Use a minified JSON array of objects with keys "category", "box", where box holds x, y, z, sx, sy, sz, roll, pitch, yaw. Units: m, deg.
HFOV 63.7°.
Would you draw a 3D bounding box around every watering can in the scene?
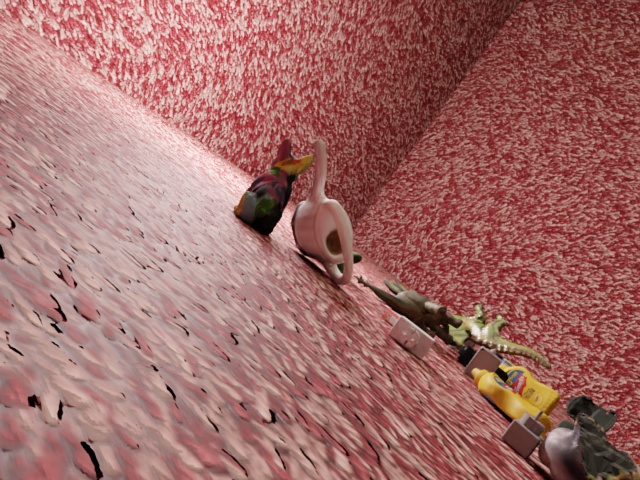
[{"category":"watering can","box":[0.004,-0.062,1.241,0.224,0.104,0.346,3,-73,65]}]

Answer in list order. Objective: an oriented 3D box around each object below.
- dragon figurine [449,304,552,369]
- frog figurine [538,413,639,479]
[{"category":"dragon figurine","box":[0.500,0.315,1.647,0.243,0.120,0.414,-5,19,-26]},{"category":"frog figurine","box":[0.419,0.375,0.833,0.138,0.125,0.155,29,-36,19]}]
